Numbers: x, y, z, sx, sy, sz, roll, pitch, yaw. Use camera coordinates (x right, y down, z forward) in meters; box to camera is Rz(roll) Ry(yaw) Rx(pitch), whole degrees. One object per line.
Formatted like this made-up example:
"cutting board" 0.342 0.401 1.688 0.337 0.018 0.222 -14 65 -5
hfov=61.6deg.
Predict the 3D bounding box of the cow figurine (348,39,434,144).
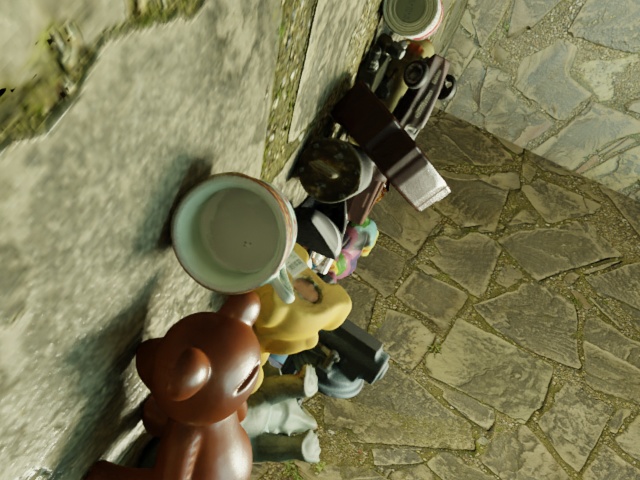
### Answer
"cow figurine" 0.112 -0.229 0.841 0.195 0.085 0.127 -59 176 7

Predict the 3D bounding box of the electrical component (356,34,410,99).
"electrical component" 0.084 -0.233 0.732 0.078 0.045 0.102 -61 175 -34

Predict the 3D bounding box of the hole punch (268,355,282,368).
"hole punch" -0.116 0.237 0.885 0.142 0.092 0.115 -58 169 -19

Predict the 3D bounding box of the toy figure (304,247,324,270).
"toy figure" -0.004 -0.004 0.947 0.058 0.064 0.154 6 -113 56

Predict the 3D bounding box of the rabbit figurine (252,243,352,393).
"rabbit figurine" -0.066 0.109 0.631 0.173 0.122 0.162 -44 -176 34

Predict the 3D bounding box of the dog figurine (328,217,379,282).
"dog figurine" 0.040 0.034 1.230 0.191 0.108 0.219 -51 176 21

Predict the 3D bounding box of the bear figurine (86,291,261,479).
"bear figurine" -0.110 0.127 0.411 0.120 0.132 0.195 -58 154 -52

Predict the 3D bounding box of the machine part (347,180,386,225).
"machine part" 0.093 -0.146 1.025 0.201 0.087 0.200 -56 171 -41

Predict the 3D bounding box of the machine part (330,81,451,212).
"machine part" 0.089 -0.114 0.676 0.056 0.179 0.179 -41 179 12

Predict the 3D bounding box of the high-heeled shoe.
"high-heeled shoe" 0.010 -0.049 0.770 0.248 0.086 0.145 109 5 -78

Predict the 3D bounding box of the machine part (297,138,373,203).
"machine part" 0.025 -0.089 0.690 0.079 0.079 0.243 -64 175 10

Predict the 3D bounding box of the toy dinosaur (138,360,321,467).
"toy dinosaur" -0.122 0.237 0.606 0.405 0.192 0.131 -16 92 -60

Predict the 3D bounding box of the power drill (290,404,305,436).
"power drill" -0.126 0.361 1.006 0.232 0.086 0.207 -42 153 8

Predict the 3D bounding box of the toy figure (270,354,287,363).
"toy figure" -0.094 0.233 1.096 0.089 0.082 0.180 -56 169 -39

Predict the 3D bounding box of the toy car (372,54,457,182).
"toy car" 0.130 -0.172 0.790 0.089 0.053 0.202 8 124 -43

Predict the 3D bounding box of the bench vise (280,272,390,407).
"bench vise" -0.022 0.177 0.821 0.240 0.224 0.129 -62 180 26
